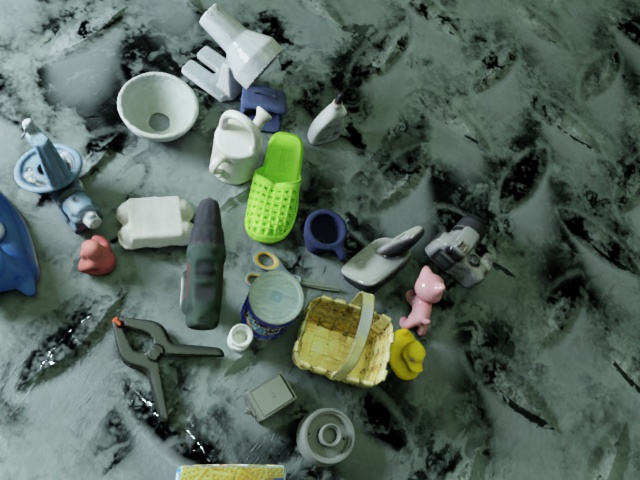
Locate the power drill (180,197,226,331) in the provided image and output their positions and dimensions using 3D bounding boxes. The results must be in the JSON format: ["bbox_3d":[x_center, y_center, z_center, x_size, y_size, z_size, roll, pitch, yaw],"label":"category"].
[{"bbox_3d":[-0.216,0.063,1.059,0.076,0.208,0.229,2,67,-14],"label":"power drill"}]

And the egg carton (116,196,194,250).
[{"bbox_3d":[-0.327,-0.033,1.145,0.150,0.069,0.107,-6,70,-18],"label":"egg carton"}]

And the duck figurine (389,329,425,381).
[{"bbox_3d":[0.184,0.229,1.171,0.078,0.086,0.104,-2,69,-16],"label":"duck figurine"}]

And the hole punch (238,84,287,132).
[{"bbox_3d":[-0.131,-0.313,1.305,0.109,0.091,0.101,7,66,-13],"label":"hole punch"}]

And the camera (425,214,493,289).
[{"bbox_3d":[0.336,0.012,1.296,0.143,0.100,0.137,41,64,4],"label":"camera"}]

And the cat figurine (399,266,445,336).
[{"bbox_3d":[0.224,0.126,1.207,0.067,0.117,0.128,16,65,-8],"label":"cat figurine"}]

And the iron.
[{"bbox_3d":[-0.592,-0.019,1.024,0.119,0.141,0.258,-16,73,-21],"label":"iron"}]

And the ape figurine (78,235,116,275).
[{"bbox_3d":[-0.425,0.026,1.080,0.076,0.092,0.078,39,63,3],"label":"ape figurine"}]

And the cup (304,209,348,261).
[{"bbox_3d":[0.011,0.004,1.211,0.092,0.095,0.117,-30,78,-24],"label":"cup"}]

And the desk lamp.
[{"bbox_3d":[-0.195,-0.399,1.254,0.203,0.213,0.118,35,63,1],"label":"desk lamp"}]

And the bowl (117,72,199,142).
[{"bbox_3d":[-0.348,-0.273,1.236,0.168,0.074,0.167,6,67,-13],"label":"bowl"}]

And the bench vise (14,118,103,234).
[{"bbox_3d":[-0.472,-0.123,1.057,0.207,0.219,0.122,32,63,-1],"label":"bench vise"}]

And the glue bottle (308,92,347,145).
[{"bbox_3d":[0.026,-0.277,1.288,0.078,0.173,0.037,-17,73,-21],"label":"glue bottle"}]

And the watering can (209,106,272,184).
[{"bbox_3d":[-0.168,-0.210,1.194,0.101,0.194,0.173,18,64,-8],"label":"watering can"}]

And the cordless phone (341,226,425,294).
[{"bbox_3d":[0.134,0.033,1.183,0.148,0.185,0.094,-40,83,-26],"label":"cordless phone"}]
